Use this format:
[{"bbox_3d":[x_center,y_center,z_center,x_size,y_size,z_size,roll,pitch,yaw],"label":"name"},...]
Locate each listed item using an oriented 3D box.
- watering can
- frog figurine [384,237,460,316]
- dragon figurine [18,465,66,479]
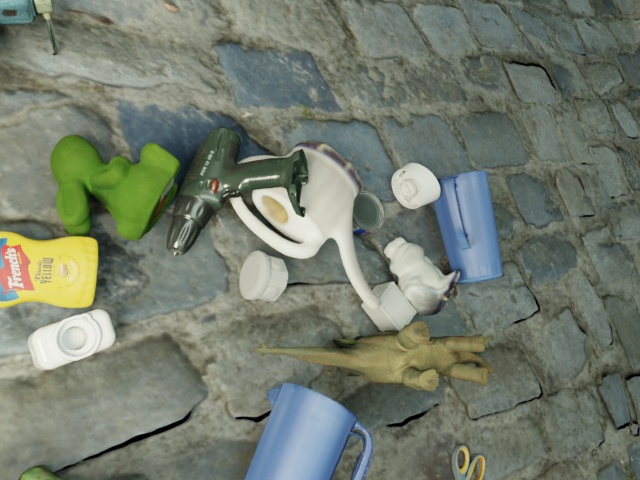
[{"bbox_3d":[0.003,-0.046,0.919,0.348,0.102,0.229,37,57,2],"label":"watering can"},{"bbox_3d":[0.193,0.075,1.052,0.160,0.120,0.140,28,44,16],"label":"frog figurine"},{"bbox_3d":[-0.224,0.343,0.570,0.407,0.239,0.125,29,56,-23],"label":"dragon figurine"}]
